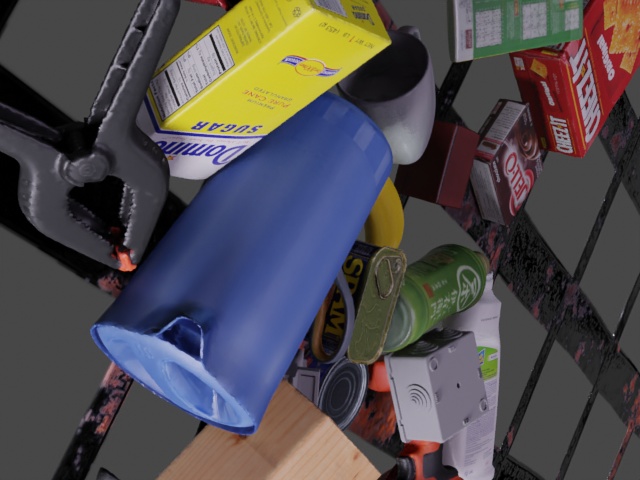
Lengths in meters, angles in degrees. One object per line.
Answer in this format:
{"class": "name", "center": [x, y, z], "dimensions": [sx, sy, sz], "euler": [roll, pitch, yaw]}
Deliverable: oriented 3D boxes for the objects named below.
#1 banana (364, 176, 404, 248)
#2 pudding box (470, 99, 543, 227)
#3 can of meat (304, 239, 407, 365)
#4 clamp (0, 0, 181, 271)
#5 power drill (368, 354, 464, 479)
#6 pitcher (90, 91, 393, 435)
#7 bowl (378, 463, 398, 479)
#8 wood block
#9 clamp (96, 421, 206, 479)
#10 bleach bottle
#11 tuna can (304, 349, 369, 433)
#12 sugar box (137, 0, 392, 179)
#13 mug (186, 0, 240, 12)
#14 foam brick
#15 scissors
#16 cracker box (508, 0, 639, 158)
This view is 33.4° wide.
{"class": "banana", "center": [0.037, -0.037, 0.949], "dimensions": [0.069, 0.037, 0.197], "euler": [-56, 143, -23]}
{"class": "pudding box", "center": [0.200, -0.083, 1.155], "dimensions": [0.090, 0.039, 0.113], "euler": [-56, 143, -23]}
{"class": "can of meat", "center": [0.017, 0.045, 0.915], "dimensions": [0.057, 0.084, 0.102], "euler": [12, 94, -55]}
{"class": "clamp", "center": [-0.155, -0.054, 0.642], "dimensions": [0.164, 0.036, 0.210], "euler": [-14, 138, -11]}
{"class": "power drill", "center": [0.081, 0.207, 1.055], "dimensions": [0.184, 0.057, 0.187], "euler": [-6, 91, -51]}
{"class": "pitcher", "center": [-0.048, 0.012, 0.784], "dimensions": [0.145, 0.149, 0.242], "euler": [50, 61, -35]}
{"class": "bowl", "center": [0.085, 0.307, 1.128], "dimensions": [0.161, 0.055, 0.162], "euler": [8, 78, -46]}
{"class": "wood block", "center": [-0.068, 0.207, 0.786], "dimensions": [0.206, 0.091, 0.090], "euler": [-46, 131, -10]}
{"class": "clamp", "center": [-0.124, 0.224, 0.839], "dimensions": [0.120, 0.039, 0.171], "euler": [-11, 112, -38]}
{"class": "bleach bottle", "center": [0.166, 0.154, 1.194], "dimensions": [0.102, 0.068, 0.251], "euler": [-10, 110, -53]}
{"class": "tuna can", "center": [0.009, 0.139, 0.989], "dimensions": [0.085, 0.034, 0.086], "euler": [-27, 126, -46]}
{"class": "sugar box", "center": [-0.050, -0.103, 0.694], "dimensions": [0.176, 0.048, 0.093], "euler": [-36, 157, 27]}
{"class": "mug", "center": [-0.077, -0.197, 0.678], "dimensions": [0.117, 0.082, 0.093], "euler": [24, 84, -56]}
{"class": "foam brick", "center": [0.111, -0.075, 1.024], "dimensions": [0.051, 0.053, 0.078], "euler": [6, 100, -55]}
{"class": "scissors", "center": [-0.006, 0.001, 0.885], "dimensions": [0.016, 0.096, 0.202], "euler": [5, 83, -54]}
{"class": "cracker box", "center": [0.306, -0.226, 1.212], "dimensions": [0.213, 0.072, 0.164], "euler": [-55, 142, -22]}
